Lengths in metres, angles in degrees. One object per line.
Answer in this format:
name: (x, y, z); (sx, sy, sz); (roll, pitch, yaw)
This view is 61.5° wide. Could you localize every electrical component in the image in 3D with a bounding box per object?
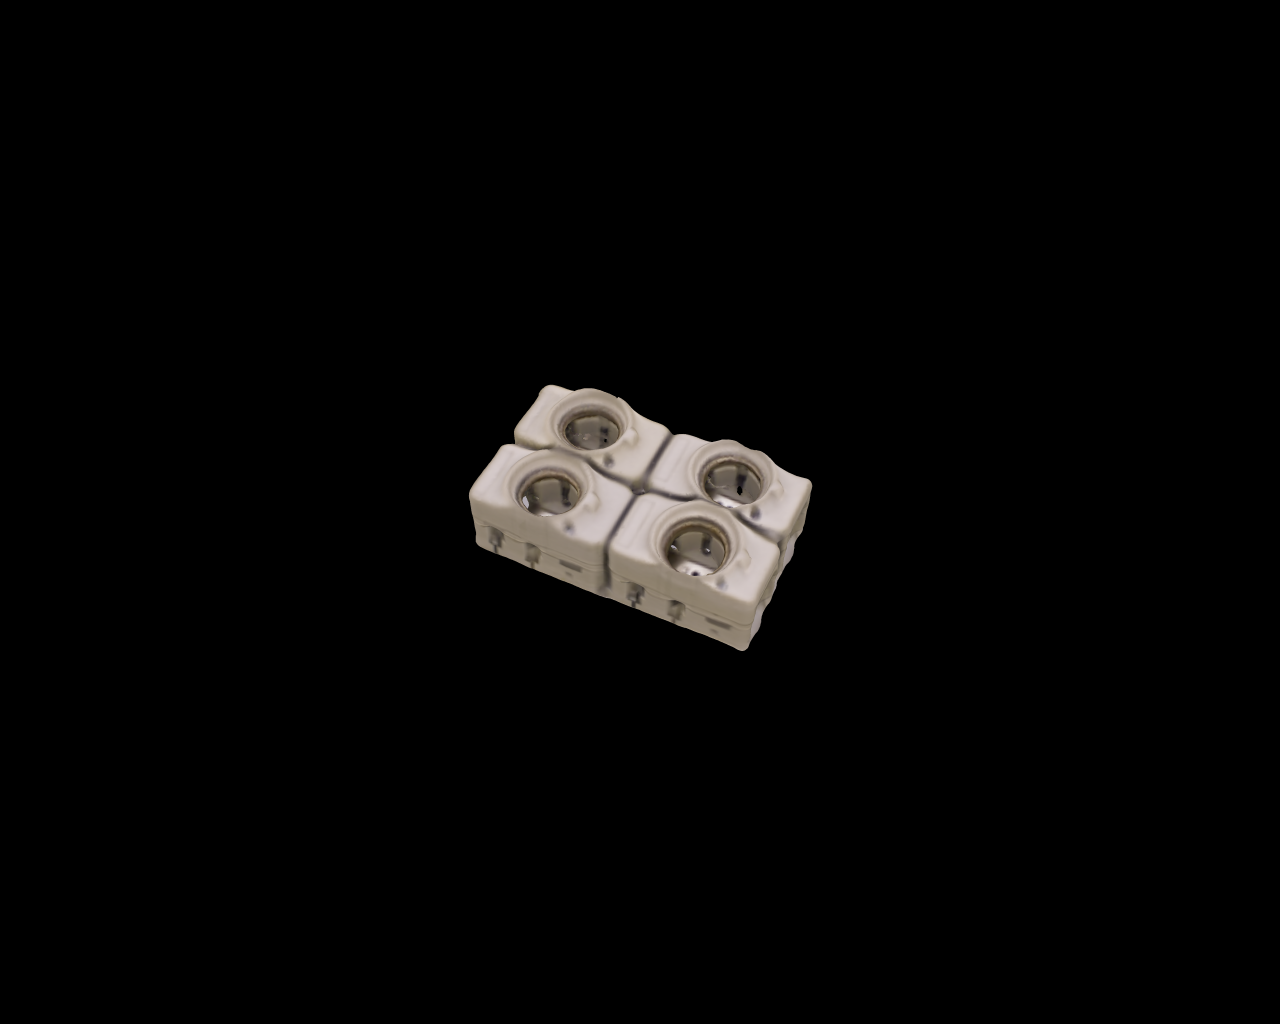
electrical component: (0.001, -0.003, 0.650); (0.186, 0.105, 0.060); (21, -34, 15)
